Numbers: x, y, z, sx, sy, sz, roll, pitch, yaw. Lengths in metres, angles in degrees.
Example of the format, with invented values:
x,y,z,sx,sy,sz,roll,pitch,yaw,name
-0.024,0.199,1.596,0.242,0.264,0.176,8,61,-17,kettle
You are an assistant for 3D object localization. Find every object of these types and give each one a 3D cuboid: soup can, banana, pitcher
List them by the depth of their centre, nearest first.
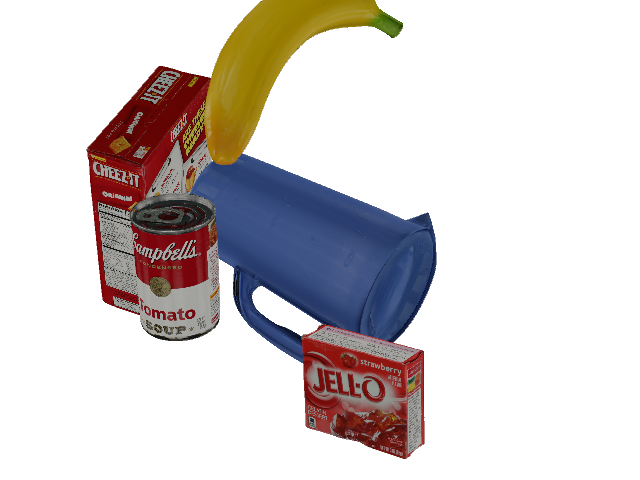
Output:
x,y,z,sx,sy,sz,roll,pitch,yaw,name
-0.018,-0.122,0.669,0.197,0.069,0.037,-42,-1,-37,banana
-0.117,0.021,0.864,0.068,0.102,0.068,0,28,0,soup can
-0.021,0.011,1.059,0.243,0.145,0.149,27,28,27,pitcher

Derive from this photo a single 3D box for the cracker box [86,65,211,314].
x,y,z,sx,sy,sz,roll,pitch,yaw,name
-0.177,-0.051,1.134,0.072,0.214,0.164,16,44,12,cracker box

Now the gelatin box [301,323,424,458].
x,y,z,sx,sy,sz,roll,pitch,yaw,name
0.029,0.105,0.750,0.089,0.073,0.030,12,24,34,gelatin box
